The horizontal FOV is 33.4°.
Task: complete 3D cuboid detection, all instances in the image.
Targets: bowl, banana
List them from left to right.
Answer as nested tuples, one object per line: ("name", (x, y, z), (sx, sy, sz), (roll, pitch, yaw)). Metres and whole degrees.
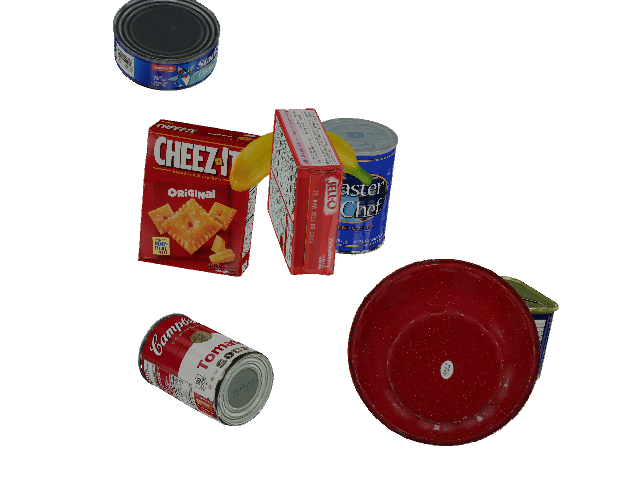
("banana", (-0.026, -0.085, 1.088), (0.197, 0.037, 0.070), (-7, 49, -44))
("bowl", (0.101, 0.098, 0.873), (0.162, 0.162, 0.055), (0, 7, 6))

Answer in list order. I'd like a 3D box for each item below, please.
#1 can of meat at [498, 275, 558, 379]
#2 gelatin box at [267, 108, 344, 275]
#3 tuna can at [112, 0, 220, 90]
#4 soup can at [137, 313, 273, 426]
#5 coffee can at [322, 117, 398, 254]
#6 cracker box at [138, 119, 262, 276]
("can of meat", (0.203, 0.094, 1.145), (0.057, 0.084, 0.102), (2, 17, -23))
("gelatin box", (-0.010, -0.031, 0.659), (0.030, 0.073, 0.089), (-2, 30, -13))
("tuna can", (-0.125, -0.161, 0.869), (0.086, 0.086, 0.034), (0, -40, -10))
("soup can", (-0.099, 0.111, 0.919), (0.102, 0.068, 0.068), (20, 13, 39))
("coffee can", (0.037, -0.068, 1.325), (0.103, 0.140, 0.103), (4, 28, -2))
("cracker box", (-0.184, -0.062, 1.617), (0.164, 0.214, 0.072), (10, 20, 6))
